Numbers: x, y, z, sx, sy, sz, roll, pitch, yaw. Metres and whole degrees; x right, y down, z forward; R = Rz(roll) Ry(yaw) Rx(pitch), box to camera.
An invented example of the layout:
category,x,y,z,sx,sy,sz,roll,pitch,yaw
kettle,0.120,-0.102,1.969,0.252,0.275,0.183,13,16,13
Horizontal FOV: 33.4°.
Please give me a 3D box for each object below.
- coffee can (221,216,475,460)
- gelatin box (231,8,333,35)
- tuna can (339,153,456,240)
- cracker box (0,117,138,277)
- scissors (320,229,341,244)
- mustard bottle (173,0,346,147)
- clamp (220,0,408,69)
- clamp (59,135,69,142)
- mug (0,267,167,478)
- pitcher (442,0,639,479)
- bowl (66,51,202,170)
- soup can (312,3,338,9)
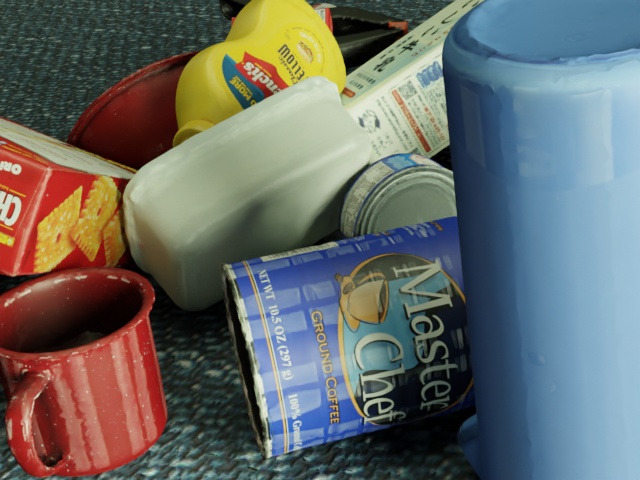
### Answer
category,x,y,z,sx,sy,sz,roll,pitch,yaw
coffee can,0.027,0.048,0.556,0.140,0.103,0.103,-12,27,-9
gelatin box,-0.033,-0.162,0.915,0.089,0.030,0.073,-4,49,4
tuna can,0.056,-0.012,0.687,0.086,0.086,0.034,-15,26,-16
cracker box,-0.203,-0.036,0.680,0.164,0.072,0.213,21,4,11
scissors,-0.005,0.001,0.756,0.096,0.016,0.201,-1,27,16
mustard bottle,-0.051,-0.100,0.762,0.058,0.096,0.191,-17,26,38
clamp,-0.026,-0.181,0.980,0.210,0.036,0.164,7,39,19
clamp,-0.168,-0.078,0.872,0.171,0.120,0.039,-24,69,-23
mug,-0.130,0.077,0.562,0.093,0.081,0.117,-1,27,12
pitcher,0.127,0.023,0.421,0.149,0.243,0.145,-15,30,-3
bowl,-0.112,-0.073,0.826,0.161,0.162,0.055,-21,68,-26
soup can,-0.013,-0.199,1.098,0.069,0.068,0.102,7,29,26
